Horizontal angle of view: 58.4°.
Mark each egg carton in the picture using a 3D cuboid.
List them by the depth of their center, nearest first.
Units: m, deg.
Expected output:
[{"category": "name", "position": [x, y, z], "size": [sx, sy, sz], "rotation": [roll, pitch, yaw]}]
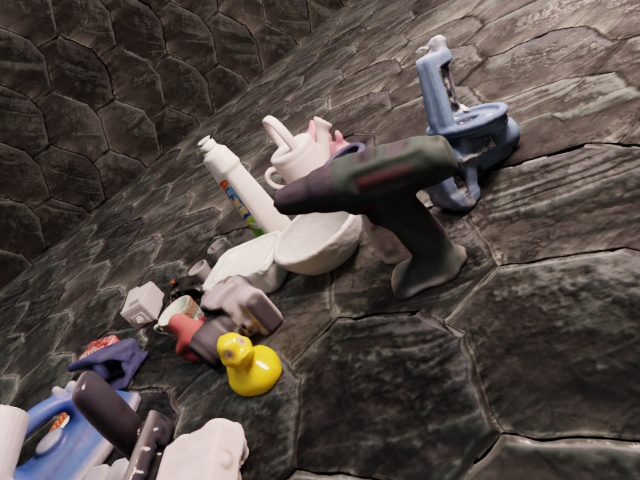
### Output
[{"category": "egg carton", "position": [-0.136, 0.281, 0.659], "size": [0.107, 0.069, 0.150], "rotation": [-30, 26, 16]}]

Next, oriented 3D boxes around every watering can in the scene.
[{"category": "watering can", "position": [-0.048, -0.184, 1.196], "size": [0.100, 0.194, 0.173], "rotation": [0, 44, 53]}]

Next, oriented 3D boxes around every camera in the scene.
[{"category": "camera", "position": [-0.155, 0.127, 0.912], "size": [0.137, 0.101, 0.142], "rotation": [-48, 27, -22]}]

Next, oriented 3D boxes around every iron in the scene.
[{"category": "iron", "position": [-0.413, 0.309, 0.891], "size": [0.118, 0.142, 0.259], "rotation": [-7, 39, 48]}]

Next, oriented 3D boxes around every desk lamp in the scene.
[{"category": "desk lamp", "position": [-0.378, 0.326, 0.729], "size": [0.117, 0.214, 0.203], "rotation": [-24, 28, 27]}]

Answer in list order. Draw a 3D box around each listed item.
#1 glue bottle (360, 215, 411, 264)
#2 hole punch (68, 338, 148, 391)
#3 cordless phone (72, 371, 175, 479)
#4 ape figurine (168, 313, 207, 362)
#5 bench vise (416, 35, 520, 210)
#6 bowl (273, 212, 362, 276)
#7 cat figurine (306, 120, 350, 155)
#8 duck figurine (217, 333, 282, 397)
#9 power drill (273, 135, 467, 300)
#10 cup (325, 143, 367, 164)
[{"category": "glue bottle", "position": [0.083, -0.042, 0.801], "size": [0.078, 0.173, 0.037], "rotation": [-16, 33, 39]}, {"category": "hole punch", "position": [-0.398, 0.226, 1.076], "size": [0.108, 0.091, 0.101], "rotation": [-21, 30, 32]}, {"category": "cordless phone", "position": [-0.252, 0.262, 0.708], "size": [0.094, 0.185, 0.147], "rotation": [-31, 26, 14]}, {"category": "ape figurine", "position": [-0.214, 0.155, 0.952], "size": [0.078, 0.092, 0.076], "rotation": [-44, 26, -13]}, {"category": "bench vise", "position": [0.188, -0.165, 0.818], "size": [0.121, 0.220, 0.208], "rotation": [-8, 38, 47]}, {"category": "bowl", "position": [0.009, 0.003, 0.940], "size": [0.167, 0.075, 0.167], "rotation": [-30, 26, 16]}, {"category": "cat figurine", "position": [0.014, -0.208, 1.247], "size": [0.127, 0.118, 0.067], "rotation": [0, 44, 53]}, {"category": "duck figurine", "position": [-0.112, 0.165, 0.807], "size": [0.078, 0.086, 0.104], "rotation": [-48, 27, -22]}, {"category": "power drill", "position": [0.084, -0.027, 0.732], "size": [0.229, 0.209, 0.075], "rotation": [-27, 27, 21]}, {"category": "cup", "position": [0.064, -0.109, 1.037], "size": [0.091, 0.095, 0.118], "rotation": [-27, 27, 22]}]
